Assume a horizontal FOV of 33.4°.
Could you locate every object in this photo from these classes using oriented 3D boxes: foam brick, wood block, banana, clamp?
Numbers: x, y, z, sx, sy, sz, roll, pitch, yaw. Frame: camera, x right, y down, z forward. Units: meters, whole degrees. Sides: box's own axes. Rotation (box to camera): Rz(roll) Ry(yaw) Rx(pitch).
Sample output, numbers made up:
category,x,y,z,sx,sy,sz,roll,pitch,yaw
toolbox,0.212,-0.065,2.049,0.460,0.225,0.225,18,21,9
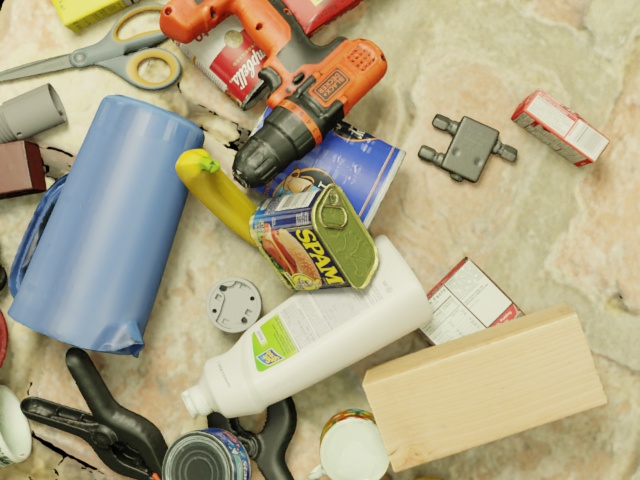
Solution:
category,x,y,z,sx,sy,sz,roll,pitch,yaw
foam brick,-0.325,-0.068,1.082,0.078,0.053,0.051,-10,91,2
wood block,0.154,0.138,1.015,0.206,0.090,0.091,-20,91,7
banana,-0.093,-0.040,1.025,0.037,0.197,0.070,-44,62,-2
clamp,-0.081,0.214,1.083,0.165,0.036,0.210,-5,85,14
clamp,-0.212,0.180,1.069,0.171,0.039,0.120,32,133,-4

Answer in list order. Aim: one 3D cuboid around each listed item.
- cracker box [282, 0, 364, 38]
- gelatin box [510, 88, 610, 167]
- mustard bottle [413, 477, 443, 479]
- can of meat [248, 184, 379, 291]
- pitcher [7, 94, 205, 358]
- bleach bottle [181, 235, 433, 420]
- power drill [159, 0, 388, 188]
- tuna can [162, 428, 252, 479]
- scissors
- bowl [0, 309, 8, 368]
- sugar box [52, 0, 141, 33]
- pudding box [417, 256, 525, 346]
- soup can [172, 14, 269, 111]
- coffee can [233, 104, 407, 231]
category,x,y,z,sx,sy,sz,roll,pitch,yaw
cracker box,-0.008,-0.332,1.052,0.164,0.072,0.213,-34,95,2
gelatin box,0.237,-0.111,1.056,0.089,0.073,0.030,37,91,2
mustard bottle,0.040,0.281,1.032,0.191,0.058,0.096,5,106,-28
can of meat,-0.007,0.001,1.005,0.084,0.057,0.102,-7,128,38
pitcher,-0.211,-0.016,1.051,0.149,0.145,0.243,20,88,-11
bleach bottle,-0.021,0.096,1.040,0.251,0.103,0.068,-29,131,-3
power drill,-0.058,-0.161,0.985,0.188,0.057,0.184,44,73,6
tuna can,-0.113,0.230,1.055,0.086,0.033,0.086,-3,83,25
scissors,-0.230,-0.173,1.097,0.202,0.016,0.096,-28,90,2
bowl,-0.394,0.113,1.063,0.162,0.055,0.162,8,51,-10
sugar box,-0.195,-0.290,1.079,0.176,0.048,0.093,-26,90,3
pudding box,0.156,0.086,1.078,0.090,0.039,0.113,-45,88,3
soup can,-0.089,-0.188,1.067,0.102,0.068,0.068,44,92,1
coffee can,0.000,-0.072,1.048,0.140,0.103,0.103,27,91,1
